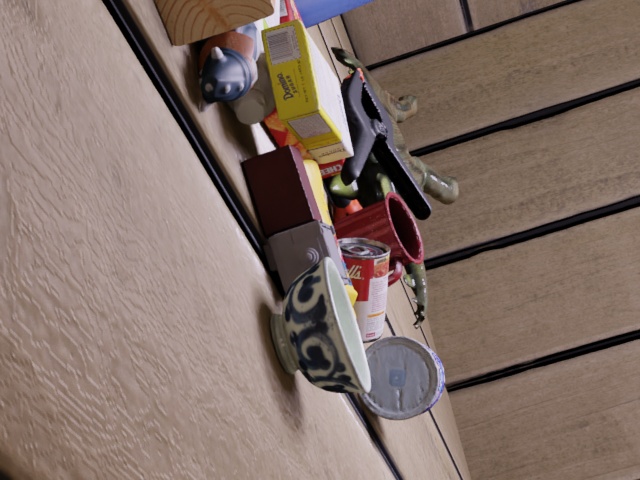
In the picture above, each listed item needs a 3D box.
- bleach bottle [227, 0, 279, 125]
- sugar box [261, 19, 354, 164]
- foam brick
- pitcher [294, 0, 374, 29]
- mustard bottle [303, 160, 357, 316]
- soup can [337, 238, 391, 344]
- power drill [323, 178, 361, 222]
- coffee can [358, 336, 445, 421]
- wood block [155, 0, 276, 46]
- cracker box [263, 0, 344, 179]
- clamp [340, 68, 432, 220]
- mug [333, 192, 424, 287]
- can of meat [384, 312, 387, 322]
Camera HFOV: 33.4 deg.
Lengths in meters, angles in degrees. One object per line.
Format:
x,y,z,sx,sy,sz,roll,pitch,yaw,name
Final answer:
-0.076,-0.208,1.078,0.251,0.068,0.102,-96,166,-48,bleach bottle
-0.010,-0.140,1.049,0.176,0.048,0.093,47,31,-76,sugar box
-0.036,-0.046,1.022,0.053,0.051,0.078,14,58,-79,foam brick
0.017,-0.346,1.373,0.149,0.243,0.145,-109,-179,-68,pitcher
-0.004,0.015,1.101,0.096,0.058,0.191,3,70,-88,mustard bottle
0.040,0.056,1.180,0.068,0.068,0.102,-82,176,-73,soup can
0.016,-0.120,1.579,0.184,0.057,0.187,-90,159,-54,power drill
0.105,0.177,1.362,0.140,0.103,0.103,38,36,-77,coffee can
-0.093,-0.251,0.934,0.206,0.090,0.091,-91,163,-63,wood block
-0.034,-0.185,1.292,0.213,0.072,0.164,58,18,-67,cracker box
0.059,-0.129,1.334,0.164,0.036,0.210,15,50,-51,clamp
0.068,0.010,1.264,0.093,0.082,0.117,43,31,-45,mug
0.042,0.056,1.360,0.102,0.057,0.084,63,10,-52,can of meat
